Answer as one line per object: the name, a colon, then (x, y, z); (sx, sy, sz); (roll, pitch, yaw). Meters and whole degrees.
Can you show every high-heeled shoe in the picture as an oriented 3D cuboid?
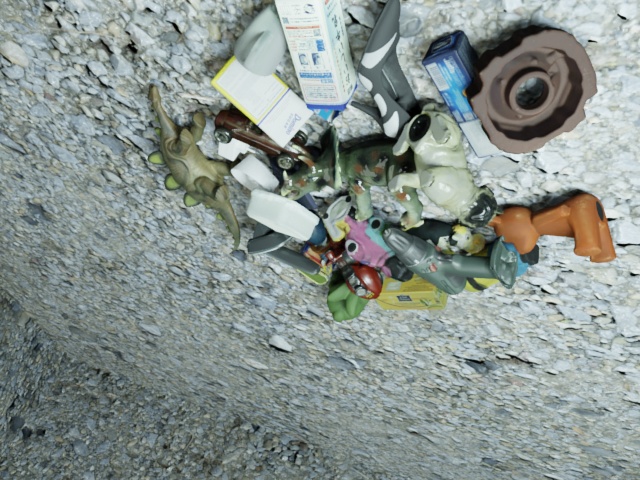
high-heeled shoe: (0.134, -0.260, 0.862); (0.145, 0.086, 0.248); (20, -31, 1)

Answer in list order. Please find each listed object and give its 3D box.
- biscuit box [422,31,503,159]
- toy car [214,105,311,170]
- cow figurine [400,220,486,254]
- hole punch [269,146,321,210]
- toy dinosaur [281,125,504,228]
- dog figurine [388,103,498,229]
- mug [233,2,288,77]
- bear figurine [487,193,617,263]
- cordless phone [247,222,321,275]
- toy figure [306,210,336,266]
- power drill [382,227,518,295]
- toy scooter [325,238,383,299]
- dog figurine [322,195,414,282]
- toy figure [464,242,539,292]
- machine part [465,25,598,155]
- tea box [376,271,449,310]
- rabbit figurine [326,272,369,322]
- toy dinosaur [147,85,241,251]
biscuit box: (0.239, -0.226, 0.849); (0.059, 0.063, 0.202); (-10, -49, 42)
toy car: (-0.115, -0.210, 1.076); (0.202, 0.089, 0.053); (24, -36, 4)
cow figurine: (0.256, -0.010, 1.123); (0.167, 0.068, 0.098); (-9, -53, 39)
hole punch: (-0.048, -0.131, 1.142); (0.116, 0.092, 0.142); (4, -36, 35)
toy dinosaur: (0.130, -0.130, 1.009); (0.405, 0.131, 0.192); (1, -40, 22)
dog figurine: (0.228, -0.121, 0.907); (0.190, 0.172, 0.121); (18, 0, -32)
mug: (-0.092, -0.334, 0.891); (0.081, 0.109, 0.107); (38, -49, -8)
bear figurine: (0.405, -0.012, 0.968); (0.196, 0.132, 0.120); (-17, -23, 37)
cordless phone: (-0.071, 0.018, 1.298); (0.184, 0.146, 0.088); (27, -71, 7)
toy figure: (-0.001, -0.004, 1.301); (0.064, 0.058, 0.154); (-18, -53, 19)
power drill: (0.254, 0.039, 1.024); (0.207, 0.086, 0.231); (-9, -35, 40)
toy scooter: (0.068, 0.062, 1.231); (0.075, 0.135, 0.184); (-38, -101, 22)
dog figurine: (0.124, 0.006, 1.193); (0.219, 0.108, 0.192); (35, 11, -49)
toy figure: (0.361, 0.052, 1.112); (0.082, 0.089, 0.180); (45, -35, -17)
machine part: (0.301, -0.215, 0.773); (0.179, 0.056, 0.179); (-1, -55, -1)
tea box: (0.220, 0.109, 1.274); (0.170, 0.098, 0.068); (-5, -46, 40)
rabbit figurine: (0.075, 0.118, 1.356); (0.121, 0.159, 0.170); (31, -49, 10)
toy dinosaur: (-0.279, -0.146, 1.263); (0.199, 0.105, 0.470); (3, -49, 42)
